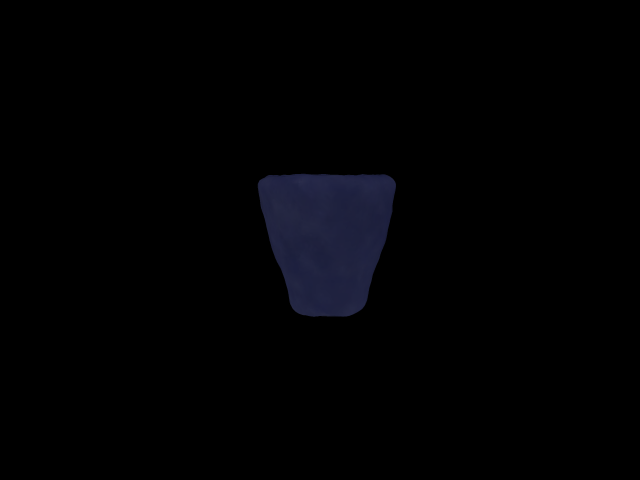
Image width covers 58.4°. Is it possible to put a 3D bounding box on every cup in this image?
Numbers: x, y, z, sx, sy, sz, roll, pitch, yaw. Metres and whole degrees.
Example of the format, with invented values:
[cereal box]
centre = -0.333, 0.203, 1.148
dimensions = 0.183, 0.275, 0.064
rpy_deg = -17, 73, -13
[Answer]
[cup]
centre = 0.004, 0.001, 0.400
dimensions = 0.091, 0.095, 0.117
rpy_deg = 0, 7, -3
